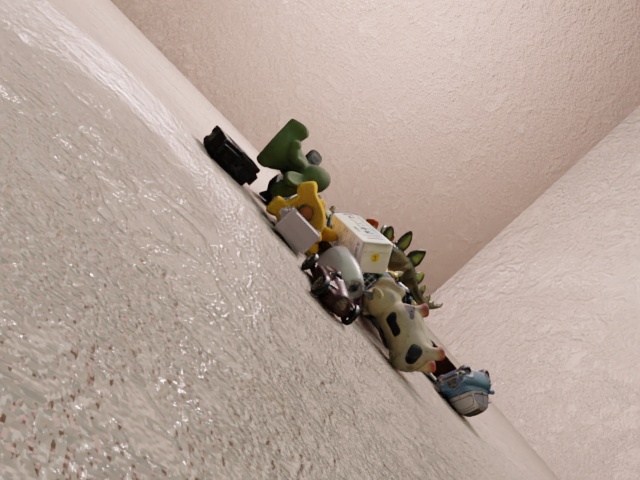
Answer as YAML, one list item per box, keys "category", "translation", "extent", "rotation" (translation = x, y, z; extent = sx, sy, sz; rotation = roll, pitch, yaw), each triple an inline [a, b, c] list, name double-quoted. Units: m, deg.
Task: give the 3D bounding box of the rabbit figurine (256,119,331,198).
- category: "rabbit figurine"
  translation: [-0.051, -0.170, 1.244]
  extent: [0.170, 0.159, 0.121]
  rotation: [41, -39, -6]

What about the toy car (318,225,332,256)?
- category: "toy car"
  translation: [-0.003, -0.004, 1.345]
  extent: [0.201, 0.073, 0.056]
  rotation: [46, 4, -10]

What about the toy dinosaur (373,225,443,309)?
- category: "toy dinosaur"
  translation: [0.210, 0.085, 1.485]
  extent: [0.105, 0.198, 0.470]
  rotation: [15, -30, 50]

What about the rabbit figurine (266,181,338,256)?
- category: "rabbit figurine"
  translation: [-0.030, -0.049, 1.214]
  extent: [0.162, 0.122, 0.173]
  rotation: [50, -4, -6]

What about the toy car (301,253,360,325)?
- category: "toy car"
  translation: [0.019, 0.078, 0.942]
  extent: [0.089, 0.053, 0.202]
  rotation: [43, 6, -15]

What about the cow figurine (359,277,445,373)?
- category: "cow figurine"
  translation: [0.145, 0.158, 1.025]
  extent: [0.127, 0.085, 0.195]
  rotation: [0, 52, -20]

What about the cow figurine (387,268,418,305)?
- category: "cow figurine"
  translation: [0.193, 0.135, 1.348]
  extent: [0.098, 0.068, 0.167]
  rotation: [-16, -79, 57]

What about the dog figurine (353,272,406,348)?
- category: "dog figurine"
  translation: [0.152, 0.158, 1.186]
  extent: [0.191, 0.108, 0.219]
  rotation: [47, 7, -36]

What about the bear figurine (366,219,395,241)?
- category: "bear figurine"
  translation: [0.111, 0.011, 1.650]
  extent: [0.120, 0.132, 0.196]
  rotation: [36, -17, -32]

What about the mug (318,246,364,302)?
- category: "mug"
  translation: [0.047, 0.083, 1.087]
  extent: [0.107, 0.081, 0.109]
  rotation: [-122, -154, -58]

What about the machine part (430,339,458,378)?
- category: "machine part"
  translation: [0.280, 0.295, 1.396]
  extent: [0.179, 0.056, 0.179]
  rotation: [49, -2, 3]

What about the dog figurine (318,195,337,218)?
- category: "dog figurine"
  translation: [-0.047, -0.084, 1.631]
  extent: [0.173, 0.121, 0.190]
  rotation: [39, 11, 33]

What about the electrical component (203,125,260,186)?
- category: "electrical component"
  translation: [-0.198, -0.185, 1.223]
  extent: [0.134, 0.058, 0.115]
  rotation: [44, 7, -34]

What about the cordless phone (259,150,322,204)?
- category: "cordless phone"
  translation: [-0.050, -0.136, 1.377]
  extent: [0.089, 0.184, 0.146]
  rotation: [44, 1, 43]

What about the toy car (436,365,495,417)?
- category: "toy car"
  translation: [0.352, 0.364, 1.276]
  extent: [0.161, 0.109, 0.103]
  rotation: [30, 36, -48]
